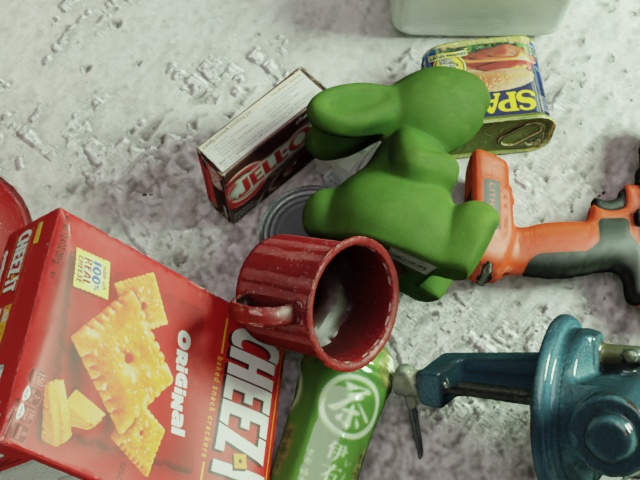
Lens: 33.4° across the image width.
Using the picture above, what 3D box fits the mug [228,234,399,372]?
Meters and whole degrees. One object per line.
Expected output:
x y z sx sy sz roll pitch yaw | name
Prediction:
-0.013 0.042 0.740 0.117 0.082 0.093 -15 107 -44 | mug

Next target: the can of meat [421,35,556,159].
0.138 -0.120 0.894 0.102 0.057 0.084 -6 66 -2 | can of meat

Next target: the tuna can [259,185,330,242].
-0.006 0.001 0.857 0.086 0.034 0.086 0 68 1 | tuna can

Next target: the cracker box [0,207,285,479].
-0.124 0.101 0.717 0.072 0.213 0.164 -23 47 39 | cracker box

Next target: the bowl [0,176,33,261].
-0.314 -0.001 0.851 0.162 0.055 0.162 0 68 0 | bowl

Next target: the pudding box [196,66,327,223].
-0.043 -0.075 0.859 0.113 0.090 0.039 -42 73 -15 | pudding box

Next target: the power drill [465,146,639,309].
0.211 -0.027 0.854 0.187 0.057 0.184 4 68 2 | power drill
